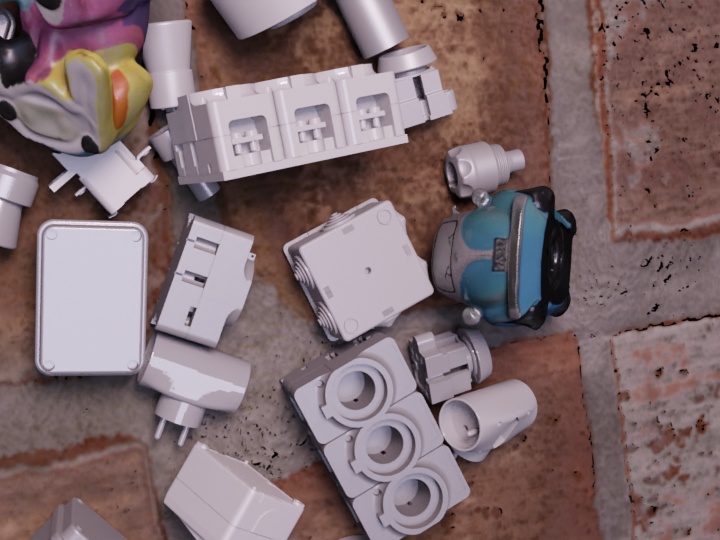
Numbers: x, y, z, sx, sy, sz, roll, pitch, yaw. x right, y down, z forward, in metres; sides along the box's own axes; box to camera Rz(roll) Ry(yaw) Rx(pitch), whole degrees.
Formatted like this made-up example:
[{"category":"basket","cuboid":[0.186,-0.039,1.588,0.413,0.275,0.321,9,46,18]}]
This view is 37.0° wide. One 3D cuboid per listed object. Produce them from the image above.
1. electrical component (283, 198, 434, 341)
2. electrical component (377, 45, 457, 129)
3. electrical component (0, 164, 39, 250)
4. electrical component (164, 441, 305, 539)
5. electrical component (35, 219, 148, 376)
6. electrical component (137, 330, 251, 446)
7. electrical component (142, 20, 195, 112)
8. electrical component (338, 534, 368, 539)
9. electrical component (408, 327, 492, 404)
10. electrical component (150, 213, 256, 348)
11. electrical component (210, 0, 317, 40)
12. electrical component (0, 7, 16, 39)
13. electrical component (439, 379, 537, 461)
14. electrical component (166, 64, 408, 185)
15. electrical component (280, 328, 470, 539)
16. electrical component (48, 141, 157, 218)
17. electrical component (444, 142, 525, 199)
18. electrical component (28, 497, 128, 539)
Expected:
[{"category":"electrical component","cuboid":[0.000,0.000,0.852,0.100,0.048,0.099,-29,99,-14]},{"category":"electrical component","cuboid":[0.041,-0.146,0.853,0.066,0.048,0.055,-19,108,-13]},{"category":"electrical component","cuboid":[-0.261,-0.048,0.776,0.045,0.045,0.055,20,89,-17]},{"category":"electrical component","cuboid":[-0.102,0.179,0.821,0.062,0.096,0.061,33,85,-45]},{"category":"electrical component","cuboid":[-0.198,0.019,0.793,0.078,0.057,0.113,1,95,-16]},{"category":"electrical component","cuboid":[-0.134,0.096,0.826,0.077,0.043,0.079,21,90,-17]},{"category":"electrical component","cuboid":[-0.143,-0.151,0.802,0.044,0.044,0.065,-10,102,-15]},{"category":"electrical component","cuboid":[0.005,0.277,0.874,0.108,0.060,0.108,-2,96,-16]},{"category":"electrical component","cuboid":[0.075,0.075,0.881,0.055,0.048,0.066,-17,117,-13]},{"category":"electrical component","cuboid":[-0.117,0.009,0.819,0.056,0.050,0.089,20,90,-16]},{"category":"electrical component","cuboid":[-0.064,-0.215,0.791,0.099,0.099,0.064,-34,109,-10]},{"category":"electrical component","cuboid":[-0.293,-0.137,0.752,0.078,0.057,0.113,17,90,-17]},{"category":"electrical component","cuboid":[0.098,0.131,0.889,0.077,0.043,0.079,-10,139,-45]},{"category":"electrical component","cuboid":[-0.055,-0.108,0.789,0.150,0.089,0.061,-15,100,-28]},{"category":"electrical component","cuboid":[0.013,0.135,0.862,0.089,0.062,0.150,-29,102,-11]},{"category":"electrical component","cuboid":[-0.189,-0.077,0.795,0.081,0.042,0.063,-42,105,-8]},{"category":"electrical component","cuboid":[0.103,-0.084,0.877,0.062,0.043,0.043,-14,99,-15]},{"category":"electrical component","cuboid":[-0.195,0.233,0.804,0.057,0.078,0.113,-46,105,-4]}]
